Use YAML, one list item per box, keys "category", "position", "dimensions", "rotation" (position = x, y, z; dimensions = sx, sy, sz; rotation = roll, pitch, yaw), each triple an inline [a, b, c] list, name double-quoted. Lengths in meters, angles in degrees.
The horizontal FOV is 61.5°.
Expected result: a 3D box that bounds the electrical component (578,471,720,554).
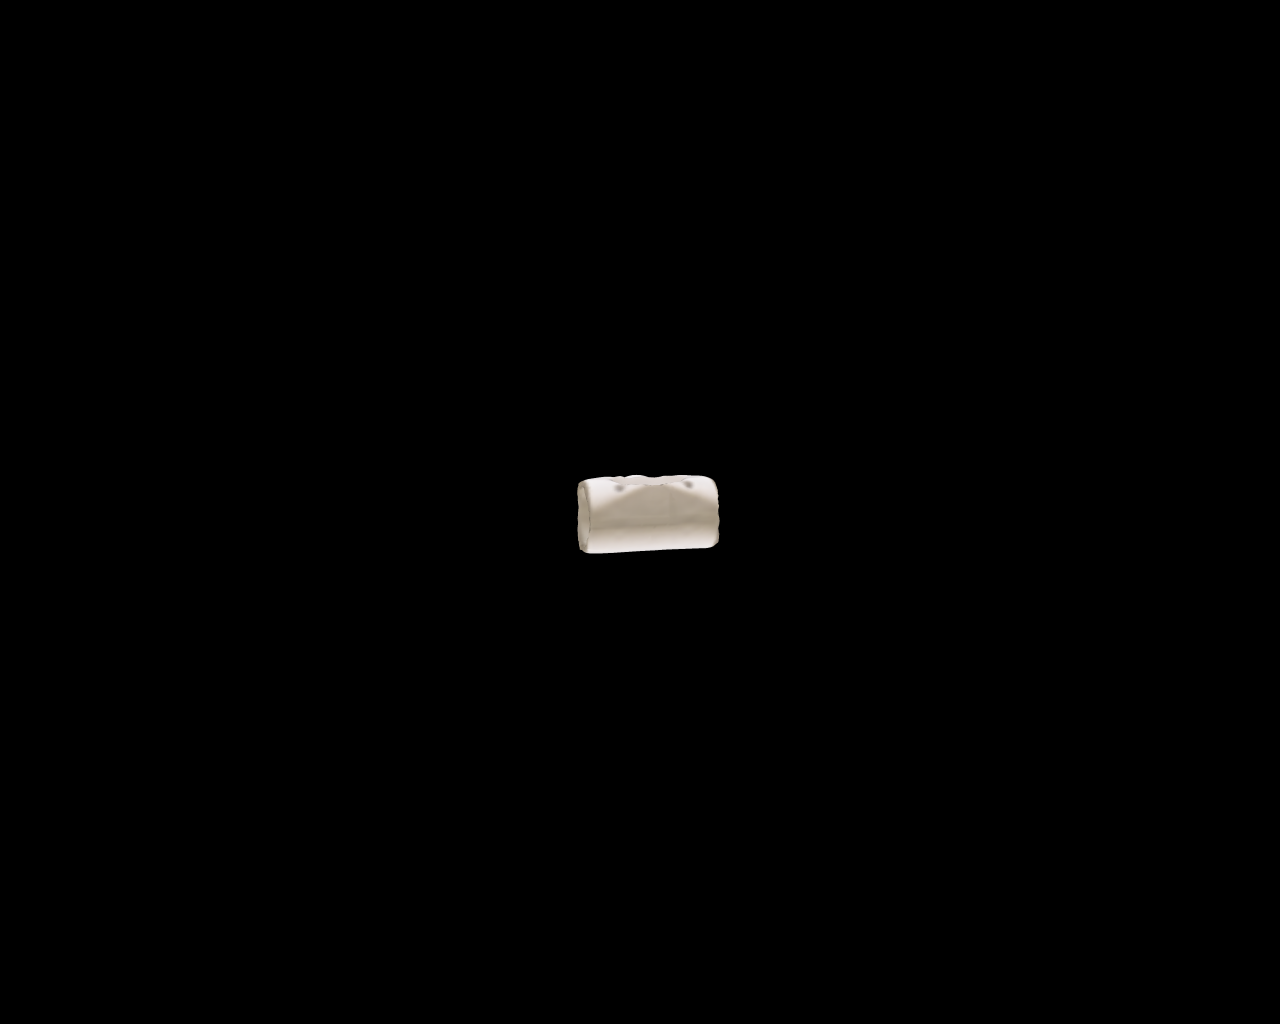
- category: "electrical component"
  position: [0.001, -0.003, 0.650]
  dimensions: [0.077, 0.044, 0.079]
  rotation: [-2, 12, -11]
